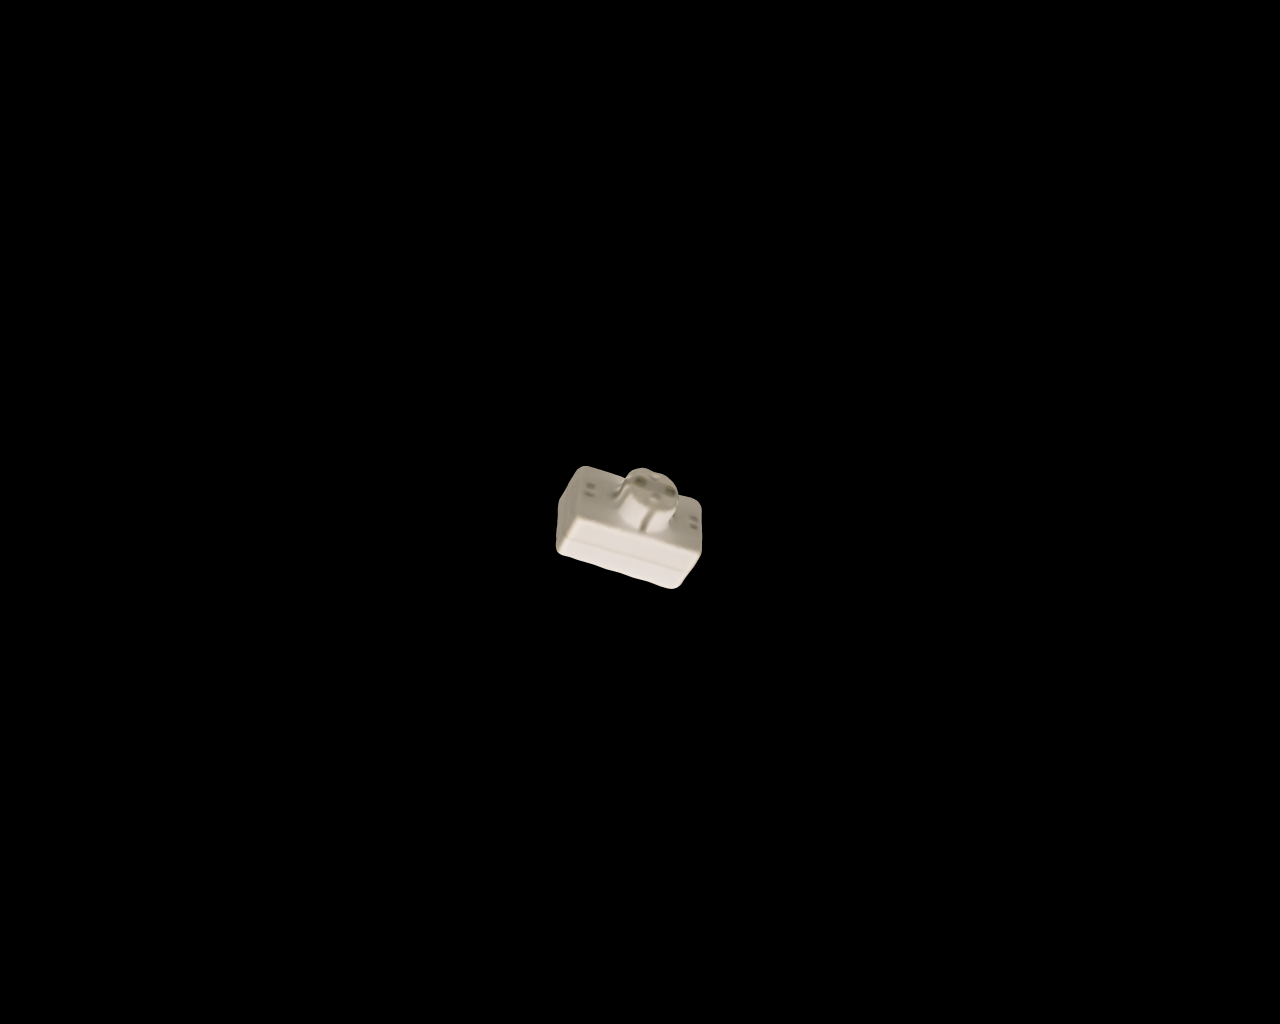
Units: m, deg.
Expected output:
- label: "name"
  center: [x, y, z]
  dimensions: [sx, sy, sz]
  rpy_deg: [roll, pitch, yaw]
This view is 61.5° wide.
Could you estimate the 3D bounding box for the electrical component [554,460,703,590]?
- label: "electrical component"
  center: [0.001, -0.003, 0.650]
  dimensions: [0.083, 0.047, 0.075]
  rpy_deg: [17, -48, -16]
